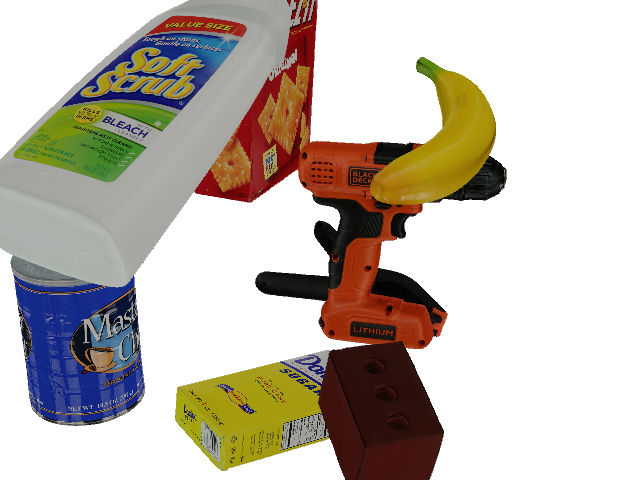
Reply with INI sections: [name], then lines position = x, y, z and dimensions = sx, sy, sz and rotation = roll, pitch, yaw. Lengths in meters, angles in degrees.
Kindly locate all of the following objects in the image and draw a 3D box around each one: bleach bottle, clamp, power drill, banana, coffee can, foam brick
[bleach bottle]
position = -0.095, -0.089, 0.644
dimensions = 0.103, 0.250, 0.068
rotation = 17, -36, 19
[clamp]
position = 0.040, 0.056, 1.208
dimensions = 0.210, 0.036, 0.164
rotation = 29, 35, 21
[power drill]
position = 0.070, 0.002, 0.969
dimensions = 0.184, 0.188, 0.057
rotation = 6, 19, 12
[banana]
position = 0.084, -0.069, 0.730
dimensions = 0.069, 0.037, 0.197
rotation = 11, 33, 8
[coffee can]
position = -0.210, 0.075, 0.935
dimensions = 0.103, 0.140, 0.103
rotation = -1, 23, 0
[foam brick]
position = 0.036, 0.111, 0.671
dimensions = 0.053, 0.051, 0.078
rotation = -5, 44, -19

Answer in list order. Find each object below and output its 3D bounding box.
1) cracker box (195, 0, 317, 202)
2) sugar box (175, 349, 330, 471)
[cracker box]
position = -0.060, -0.163, 1.065
dimensions = 0.072, 0.214, 0.164
rotation = 11, 21, 18
[sugar box]
position = -0.039, 0.157, 1.015
dimensions = 0.175, 0.048, 0.093
rotation = -13, 31, -32
